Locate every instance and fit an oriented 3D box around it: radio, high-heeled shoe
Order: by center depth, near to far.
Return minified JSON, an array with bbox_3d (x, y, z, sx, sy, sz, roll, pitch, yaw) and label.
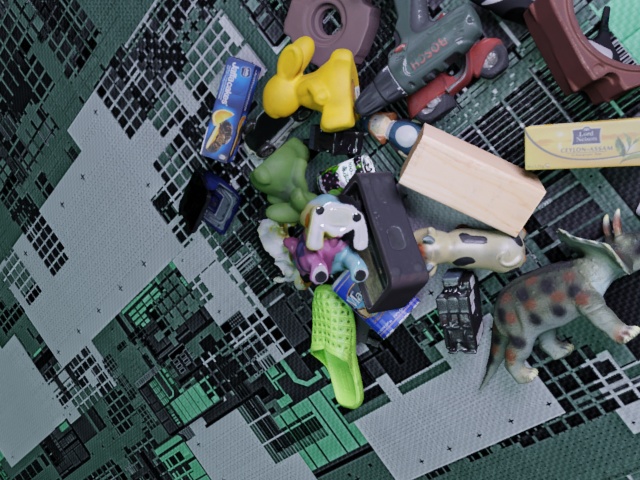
[{"bbox_3d":[0.322,-0.294,0.799,0.249,0.086,0.145,12,92,6],"label":"high-heeled shoe"},{"bbox_3d":[0.103,0.000,0.939,0.131,0.073,0.229,120,137,-60],"label":"radio"}]

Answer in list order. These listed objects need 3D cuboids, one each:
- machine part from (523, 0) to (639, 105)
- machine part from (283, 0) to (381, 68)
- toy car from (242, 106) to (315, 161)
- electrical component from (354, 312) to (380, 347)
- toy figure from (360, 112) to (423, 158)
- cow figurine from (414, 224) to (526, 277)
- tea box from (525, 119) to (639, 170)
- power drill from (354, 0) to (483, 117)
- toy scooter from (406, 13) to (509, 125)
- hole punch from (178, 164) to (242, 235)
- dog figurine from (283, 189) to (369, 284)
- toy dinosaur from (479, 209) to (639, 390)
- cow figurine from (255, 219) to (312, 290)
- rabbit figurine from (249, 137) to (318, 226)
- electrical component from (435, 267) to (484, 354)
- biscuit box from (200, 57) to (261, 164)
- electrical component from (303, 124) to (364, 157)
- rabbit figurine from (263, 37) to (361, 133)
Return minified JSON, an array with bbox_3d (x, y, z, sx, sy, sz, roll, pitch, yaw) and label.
[{"bbox_3d":[0.400,-0.303,0.719,0.201,0.087,0.201,-28,89,-3],"label":"machine part"},{"bbox_3d":[0.018,-0.389,0.960,0.180,0.056,0.179,8,109,25],"label":"machine part"},{"bbox_3d":[-0.080,-0.235,1.052,0.202,0.056,0.073,-39,78,33],"label":"toy car"},{"bbox_3d":[0.084,0.180,1.102,0.094,0.021,0.063,21,113,21],"label":"electrical component"},{"bbox_3d":[0.136,-0.194,0.955,0.155,0.057,0.064,28,76,20],"label":"toy figure"},{"bbox_3d":[0.246,0.017,0.914,0.195,0.127,0.085,6,103,23],"label":"cow figurine"},{"bbox_3d":[0.402,-0.144,0.807,0.170,0.098,0.068,2,104,28],"label":"tea box"},{"bbox_3d":[0.121,-0.331,0.844,0.232,0.086,0.207,-23,77,30],"label":"power drill"},{"bbox_3d":[0.203,-0.286,0.884,0.184,0.075,0.135,-36,86,27],"label":"toy scooter"},{"bbox_3d":[-0.242,-0.081,1.171,0.116,0.092,0.142,56,128,39],"label":"hole punch"},{"bbox_3d":[-0.002,-0.003,0.971,0.219,0.108,0.191,-149,54,-68],"label":"dog figurine"},{"bbox_3d":[0.373,0.108,0.886,0.405,0.131,0.192,-38,73,34],"label":"toy dinosaur"},{"bbox_3d":[-0.080,0.031,1.118,0.098,0.068,0.167,-18,92,35],"label":"cow figurine"},{"bbox_3d":[-0.045,-0.093,1.034,0.121,0.159,0.170,-38,100,20],"label":"rabbit figurine"},{"bbox_3d":[0.248,0.118,0.947,0.058,0.115,0.134,-7,100,25],"label":"electrical component"},{"bbox_3d":[-0.177,-0.256,1.069,0.059,0.063,0.202,19,103,3],"label":"biscuit box"},{"bbox_3d":[0.018,-0.190,1.003,0.119,0.075,0.047,33,123,48],"label":"electrical component"},{"bbox_3d":[-0.024,-0.259,0.927,0.173,0.122,0.162,-3,121,21],"label":"rabbit figurine"}]
